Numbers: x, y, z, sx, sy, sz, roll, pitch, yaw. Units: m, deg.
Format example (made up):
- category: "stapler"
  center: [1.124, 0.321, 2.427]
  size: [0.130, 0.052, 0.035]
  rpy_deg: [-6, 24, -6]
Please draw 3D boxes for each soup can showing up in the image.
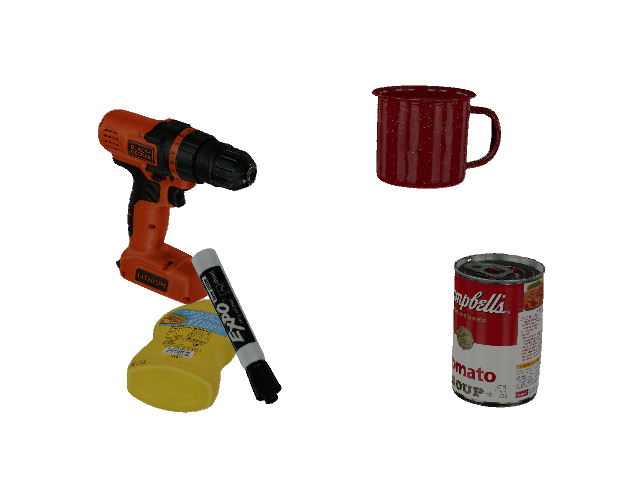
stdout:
- category: "soup can"
  center: [0.135, 0.068, 0.818]
  size: [0.068, 0.102, 0.068]
  rpy_deg: [0, 16, 0]

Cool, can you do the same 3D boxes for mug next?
- category: "mug"
  center: [0.104, -0.094, 0.965]
  size: [0.117, 0.081, 0.093]
  rpy_deg: [1, 15, 2]

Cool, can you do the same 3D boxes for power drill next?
- category: "power drill"
  center: [-0.145, -0.032, 1.094]
  size: [0.185, 0.188, 0.057]
  rpy_deg: [21, 33, 27]

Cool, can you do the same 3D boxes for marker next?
- category: "marker"
  center: [-0.058, 0.059, 0.742]
  size: [0.020, 0.121, 0.020]
  rpy_deg: [-23, -25, -11]

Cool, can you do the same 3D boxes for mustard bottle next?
- category: "mustard bottle"
  center: [-0.144, 0.117, 1.197]
  size: [0.096, 0.058, 0.191]
  rpy_deg: [8, 25, 6]
